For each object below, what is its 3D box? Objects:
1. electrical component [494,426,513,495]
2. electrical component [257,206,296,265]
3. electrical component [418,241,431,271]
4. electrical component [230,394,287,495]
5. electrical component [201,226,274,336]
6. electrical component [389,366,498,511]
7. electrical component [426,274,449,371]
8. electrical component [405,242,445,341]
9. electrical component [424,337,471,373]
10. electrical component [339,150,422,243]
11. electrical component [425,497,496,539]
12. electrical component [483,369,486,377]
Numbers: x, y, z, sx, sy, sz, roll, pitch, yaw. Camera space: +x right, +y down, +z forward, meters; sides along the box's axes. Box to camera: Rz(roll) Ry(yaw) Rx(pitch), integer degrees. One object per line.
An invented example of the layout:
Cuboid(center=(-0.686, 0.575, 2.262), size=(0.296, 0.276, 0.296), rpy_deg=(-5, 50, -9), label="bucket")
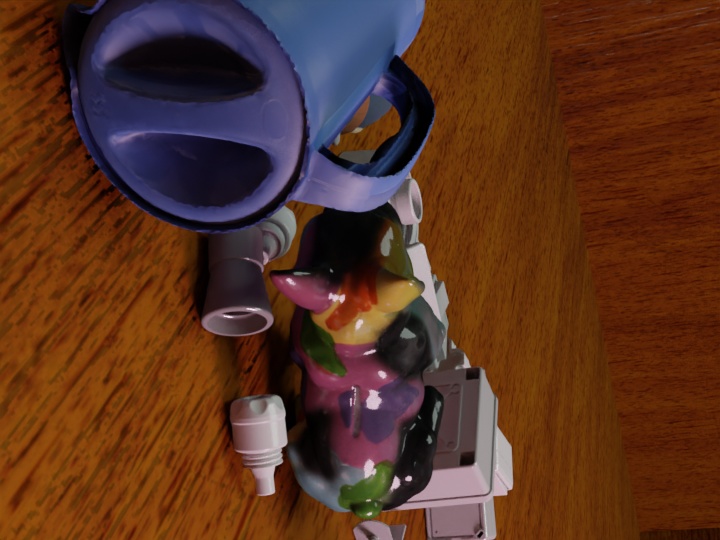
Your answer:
Cuboid(center=(0.131, 0.212, 1.198), size=(0.096, 0.062, 0.061), rpy_deg=(54, 33, -57), label="electrical component")
Cuboid(center=(-0.063, -0.022, 0.723), size=(0.061, 0.035, 0.035), rpy_deg=(-81, 157, -63), label="electrical component")
Cuboid(center=(0.045, -0.014, 1.062), size=(0.040, 0.040, 0.046), rpy_deg=(-66, 140, -59), label="electrical component")
Cuboid(center=(-0.063, 0.111, 0.678), size=(0.035, 0.035, 0.061), rpy_deg=(-10, 94, -73), label="electrical component")
Cuboid(center=(-0.077, 0.003, 0.670), size=(0.044, 0.044, 0.065), rpy_deg=(50, 31, -60), label="electrical component")
Cuboid(center=(0.059, 0.145, 0.925), size=(0.108, 0.109, 0.056), rpy_deg=(-80, 153, -44), label="electrical component")
Cuboid(center=(0.052, 0.047, 1.022), size=(0.096, 0.061, 0.061), rpy_deg=(-67, 146, -58), label="electrical component")
Cuboid(center=(0.011, 0.029, 0.853), size=(0.048, 0.100, 0.099), rpy_deg=(21, -51, 58), label="electrical component")
Cuboid(center=(0.092, 0.119, 1.125), size=(0.057, 0.058, 0.078), rpy_deg=(57, 30, -49), label="electrical component")
Cuboid(center=(0.022, -0.058, 0.974), size=(0.108, 0.060, 0.108), rpy_deg=(-8, 90, -73), label="electrical component")
Cuboid(center=(0.102, 0.229, 1.102), size=(0.061, 0.062, 0.096), rpy_deg=(32, 53, -68), label="electrical component")
Cuboid(center=(0.081, 0.128, 1.028), size=(0.095, 0.054, 0.059), rpy_deg=(160, -74, -65), label="electrical component")
